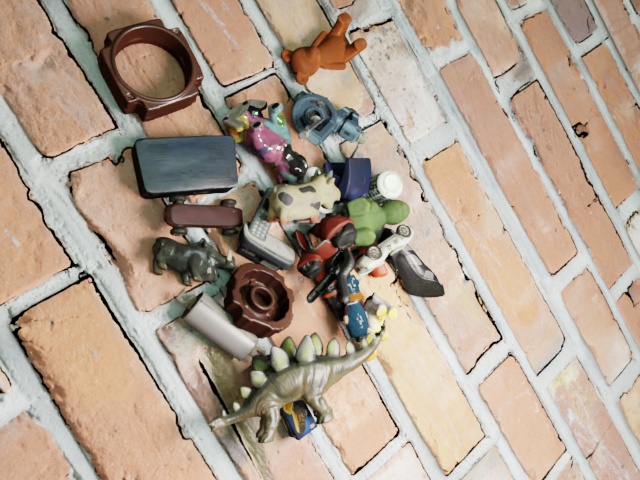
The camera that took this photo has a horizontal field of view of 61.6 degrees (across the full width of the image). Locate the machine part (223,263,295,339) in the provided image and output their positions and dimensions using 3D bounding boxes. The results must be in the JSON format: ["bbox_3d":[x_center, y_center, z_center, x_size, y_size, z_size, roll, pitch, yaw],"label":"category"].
[{"bbox_3d":[-0.141,0.140,1.249,0.179,0.056,0.179,25,44,-27],"label":"machine part"}]

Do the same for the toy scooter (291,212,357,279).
[{"bbox_3d":[-0.003,-0.004,1.328,0.184,0.135,0.075,-44,142,5],"label":"toy scooter"}]

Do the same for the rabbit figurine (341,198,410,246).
[{"bbox_3d":[0.148,-0.053,1.403,0.170,0.159,0.121,-13,89,-8],"label":"rabbit figurine"}]

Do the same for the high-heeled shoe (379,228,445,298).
[{"bbox_3d":[0.256,0.066,1.499,0.248,0.086,0.145,32,37,-36],"label":"high-heeled shoe"}]

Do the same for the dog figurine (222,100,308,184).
[{"bbox_3d":[-0.124,-0.227,1.336,0.108,0.192,0.219,-52,139,-26],"label":"dog figurine"}]

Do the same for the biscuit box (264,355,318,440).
[{"bbox_3d":[-0.084,0.367,1.271,0.063,0.059,0.202,-30,94,-26],"label":"biscuit box"}]

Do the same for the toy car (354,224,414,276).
[{"bbox_3d":[0.165,0.023,1.360,0.202,0.073,0.056,-32,82,-32],"label":"toy car"}]

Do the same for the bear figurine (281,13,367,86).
[{"bbox_3d":[0.006,-0.503,1.427,0.196,0.132,0.120,-29,88,-33],"label":"bear figurine"}]

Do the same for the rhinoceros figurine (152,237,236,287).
[{"bbox_3d":[-0.288,0.046,1.226,0.190,0.073,0.112,15,65,-21],"label":"rhinoceros figurine"}]

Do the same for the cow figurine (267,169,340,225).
[{"bbox_3d":[-0.034,-0.105,1.295,0.195,0.086,0.127,-8,105,-37],"label":"cow figurine"}]

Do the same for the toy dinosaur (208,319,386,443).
[{"bbox_3d":[-0.031,0.313,1.211,0.471,0.105,0.198,-15,88,-26],"label":"toy dinosaur"}]

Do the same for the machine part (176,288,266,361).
[{"bbox_3d":[-0.226,0.197,1.223,0.243,0.079,0.079,40,67,-15],"label":"machine part"}]

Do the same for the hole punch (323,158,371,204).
[{"bbox_3d":[0.082,-0.159,1.406,0.142,0.092,0.115,-11,86,-55],"label":"hole punch"}]

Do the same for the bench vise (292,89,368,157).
[{"bbox_3d":[0.012,-0.289,1.372,0.223,0.129,0.241,42,33,-6],"label":"bench vise"}]

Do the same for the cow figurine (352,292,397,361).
[{"bbox_3d":[0.128,0.223,1.382,0.068,0.098,0.167,10,107,-32],"label":"cow figurine"}]

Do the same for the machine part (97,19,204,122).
[{"bbox_3d":[-0.388,-0.392,1.240,0.201,0.087,0.201,-29,96,-27],"label":"machine part"}]

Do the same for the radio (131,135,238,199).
[{"bbox_3d":[-0.309,-0.170,1.248,0.229,0.073,0.131,-8,86,-25],"label":"radio"}]

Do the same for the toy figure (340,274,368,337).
[{"bbox_3d":[0.081,0.162,1.328,0.064,0.058,0.154,-3,82,-59],"label":"toy figure"}]

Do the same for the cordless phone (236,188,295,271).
[{"bbox_3d":[-0.112,-0.027,1.316,0.146,0.089,0.184,31,62,-18],"label":"cordless phone"}]

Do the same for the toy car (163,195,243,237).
[{"bbox_3d":[-0.269,-0.054,1.247,0.202,0.053,0.089,-1,81,-44],"label":"toy car"}]
